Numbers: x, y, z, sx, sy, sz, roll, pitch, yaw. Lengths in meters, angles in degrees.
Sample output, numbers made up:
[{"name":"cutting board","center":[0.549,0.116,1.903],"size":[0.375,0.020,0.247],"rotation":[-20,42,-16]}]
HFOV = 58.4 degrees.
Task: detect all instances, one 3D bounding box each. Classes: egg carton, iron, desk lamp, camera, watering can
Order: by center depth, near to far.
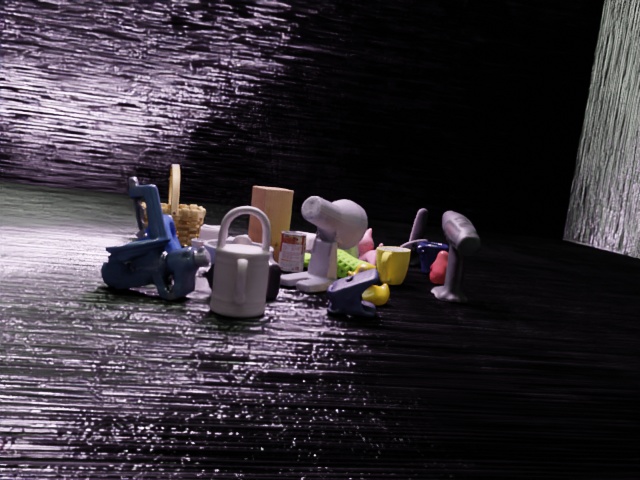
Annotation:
[{"name":"watering can","center":[-0.145,0.034,1.048],"size":[0.101,0.194,0.172],"rotation":[2,8,-31]},{"name":"camera","center":[-0.169,0.062,1.180],"size":[0.142,0.101,0.137],"rotation":[13,10,42]},{"name":"iron","center":[-0.355,0.005,1.294],"size":[0.119,0.141,0.258],"rotation":[6,7,-7]},{"name":"desk lamp","center":[0.012,0.005,1.349],"size":[0.117,0.213,0.204],"rotation":[12,9,35]},{"name":"egg carton","center":[-0.058,0.016,1.779],"size":[0.107,0.069,0.151],"rotation":[10,8,21]}]

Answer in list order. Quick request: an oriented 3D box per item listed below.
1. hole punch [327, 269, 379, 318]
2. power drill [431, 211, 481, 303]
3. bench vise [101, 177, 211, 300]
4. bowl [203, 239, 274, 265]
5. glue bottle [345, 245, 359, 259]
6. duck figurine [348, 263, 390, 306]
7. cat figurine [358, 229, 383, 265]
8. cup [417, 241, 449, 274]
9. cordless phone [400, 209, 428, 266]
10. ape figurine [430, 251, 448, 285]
[{"name":"hole punch","center":[0.066,0.100,1.138],"size":[0.101,0.091,0.109],"rotation":[7,7,2]},{"name":"power drill","center":[0.327,0.039,1.396],"size":[0.075,0.208,0.229],"rotation":[6,7,-4]},{"name":"bench vise","center":[-0.307,-0.005,1.095],"size":[0.207,0.220,0.121],"rotation":[6,7,-7]},{"name":"bowl","center":[-0.197,0.047,1.374],"size":[0.167,0.075,0.167],"rotation":[7,7,-1]},{"name":"glue bottle","center":[0.076,0.001,1.607],"size":[0.078,0.173,0.037],"rotation":[9,8,19]},{"name":"duck figurine","center":[0.102,0.094,1.240],"size":[0.105,0.086,0.077],"rotation":[5,7,-14]},{"name":"cat figurine","center":[0.141,0.026,1.688],"size":[0.067,0.118,0.127],"rotation":[1,9,-37]},{"name":"cup","center":[0.327,0.057,1.710],"size":[0.118,0.095,0.091],"rotation":[0,10,-42]},{"name":"cordless phone","center":[0.304,-0.012,1.879],"size":[0.093,0.185,0.148],"rotation":[11,8,30]},{"name":"ape figurine","center":[0.340,0.076,1.583],"size":[0.076,0.092,0.077],"rotation":[0,10,-42]}]
